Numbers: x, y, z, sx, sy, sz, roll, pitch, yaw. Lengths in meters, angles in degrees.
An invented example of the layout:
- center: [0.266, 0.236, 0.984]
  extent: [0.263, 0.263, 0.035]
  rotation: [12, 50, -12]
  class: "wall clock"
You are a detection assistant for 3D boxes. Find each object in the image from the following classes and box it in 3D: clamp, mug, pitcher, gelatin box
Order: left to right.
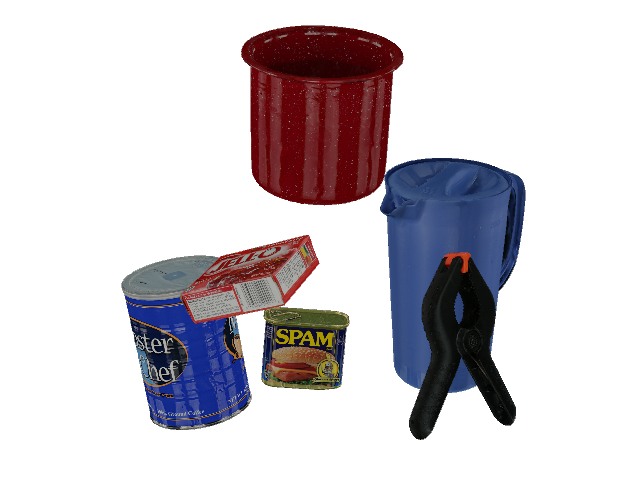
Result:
- center: [-0.055, 0.030, 0.840]
  extent: [0.089, 0.030, 0.073]
  rotation: [-13, 18, 29]
  class: "gelatin box"
- center: [0.005, -0.079, 0.638]
  extent: [0.093, 0.081, 0.117]
  rotation: [13, 31, 19]
  class: "mug"
- center: [0.144, 0.037, 1.169]
  extent: [0.149, 0.243, 0.145]
  rotation: [3, 24, 10]
  class: "pitcher"
- center: [0.121, 0.099, 0.974]
  extent: [0.120, 0.171, 0.039]
  rotation: [-12, 2, -40]
  class: "clamp"

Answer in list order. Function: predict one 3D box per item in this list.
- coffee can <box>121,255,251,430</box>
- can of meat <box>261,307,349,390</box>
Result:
- center: [-0.128, 0.097, 1.034]
  extent: [0.103, 0.140, 0.103]
  rotation: [-8, 17, 2]
  class: "coffee can"
- center: [-0.020, 0.129, 1.273]
  extent: [0.102, 0.084, 0.057]
  rotation: [4, 13, -2]
  class: "can of meat"
